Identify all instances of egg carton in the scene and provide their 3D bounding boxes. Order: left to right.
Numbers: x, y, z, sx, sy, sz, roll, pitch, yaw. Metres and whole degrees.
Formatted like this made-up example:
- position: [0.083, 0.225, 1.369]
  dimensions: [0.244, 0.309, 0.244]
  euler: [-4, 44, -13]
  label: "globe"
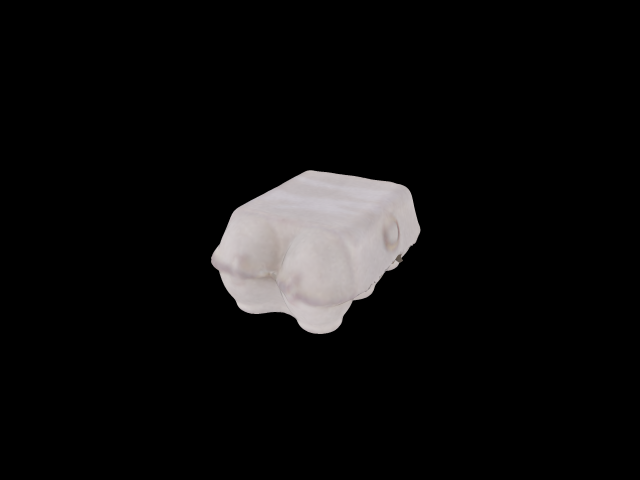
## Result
- position: [0.004, 0.001, 0.400]
  dimensions: [0.107, 0.069, 0.151]
  euler: [12, 27, 25]
  label: "egg carton"
